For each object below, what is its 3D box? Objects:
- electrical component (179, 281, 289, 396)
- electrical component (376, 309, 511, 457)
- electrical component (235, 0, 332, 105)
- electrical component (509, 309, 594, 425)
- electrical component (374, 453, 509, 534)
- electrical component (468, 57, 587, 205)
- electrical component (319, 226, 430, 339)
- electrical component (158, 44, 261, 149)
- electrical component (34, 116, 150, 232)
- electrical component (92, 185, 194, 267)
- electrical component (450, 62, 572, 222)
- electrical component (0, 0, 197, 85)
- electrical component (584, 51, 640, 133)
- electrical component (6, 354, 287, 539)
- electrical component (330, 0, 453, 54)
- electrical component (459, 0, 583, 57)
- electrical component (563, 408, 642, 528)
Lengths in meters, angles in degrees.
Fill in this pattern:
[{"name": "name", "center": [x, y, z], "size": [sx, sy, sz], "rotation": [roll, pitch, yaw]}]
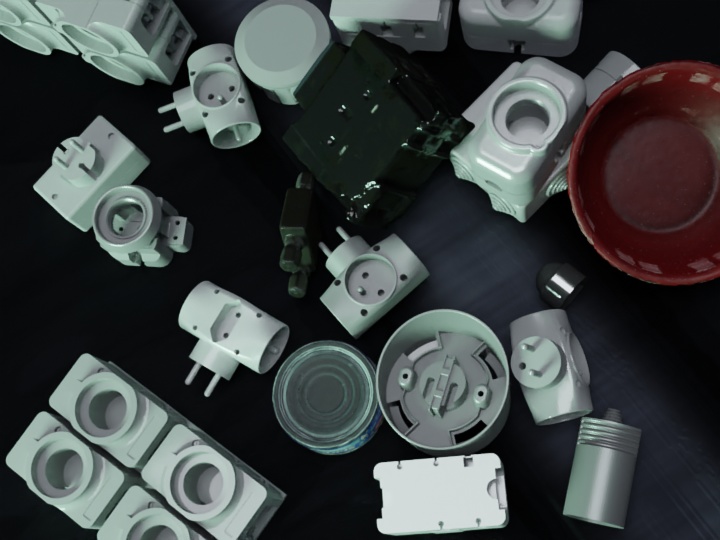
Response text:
[{"name": "electrical component", "center": [-0.108, 0.060, 0.845], "size": [0.077, 0.043, 0.079], "rotation": [28, 82, 17]}, {"name": "electrical component", "center": [0.063, 0.086, 0.791], "size": [0.099, 0.064, 0.099], "rotation": [-7, 62, 13]}, {"name": "electrical component", "center": [-0.060, -0.182, 0.899], "size": [0.080, 0.051, 0.080], "rotation": [-3, 74, 10]}, {"name": "electrical component", "center": [0.134, 0.068, 0.778], "size": [0.044, 0.079, 0.077], "rotation": [-20, 71, 22]}, {"name": "electrical component", "center": [0.060, 0.163, 0.778], "size": [0.089, 0.055, 0.050], "rotation": [-7, 74, 9]}, {"name": "electrical component", "center": [0.122, -0.103, 0.784], "size": [0.054, 0.059, 0.095], "rotation": [32, 83, 17]}, {"name": "electrical component", "center": [0.000, 0.000, 0.841], "size": [0.077, 0.044, 0.079], "rotation": [-41, 72, -2]}, {"name": "electrical component", "center": [-0.131, -0.139, 0.904], "size": [0.079, 0.044, 0.077], "rotation": [-20, 72, 5]}, {"name": "electrical component", "center": [-0.230, -0.086, 0.892], "size": [0.047, 0.075, 0.083], "rotation": [40, 85, 18]}, {"name": "electrical component", "center": [-0.183, -0.036, 0.879], "size": [0.078, 0.057, 0.058], "rotation": [3, 75, 12]}, {"name": "electrical component", "center": [0.125, -0.098, 0.841], "size": [0.099, 0.048, 0.100], "rotation": [-45, 72, -4]}, {"name": "electrical component", "center": [-0.249, -0.223, 0.918], "size": [0.186, 0.105, 0.060], "rotation": [20, 79, 15]}, {"name": "electrical component", "center": [0.196, -0.133, 0.835], "size": [0.047, 0.055, 0.055], "rotation": [-43, 72, 1]}, {"name": "electrical component", "center": [-0.165, 0.159, 0.820], "size": [0.186, 0.060, 0.105], "rotation": [33, 83, 17]}, {"name": "electrical component", "center": [0.035, -0.262, 0.897], "size": [0.089, 0.061, 0.150], "rotation": [5, 76, 13]}, {"name": "electrical component", "center": [0.130, -0.211, 0.866], "size": [0.095, 0.059, 0.053], "rotation": [8, 77, 13]}, {"name": "electrical component", "center": [0.175, 0.139, 0.769], "size": [0.043, 0.043, 0.081], "rotation": [11, 77, 14]}]
